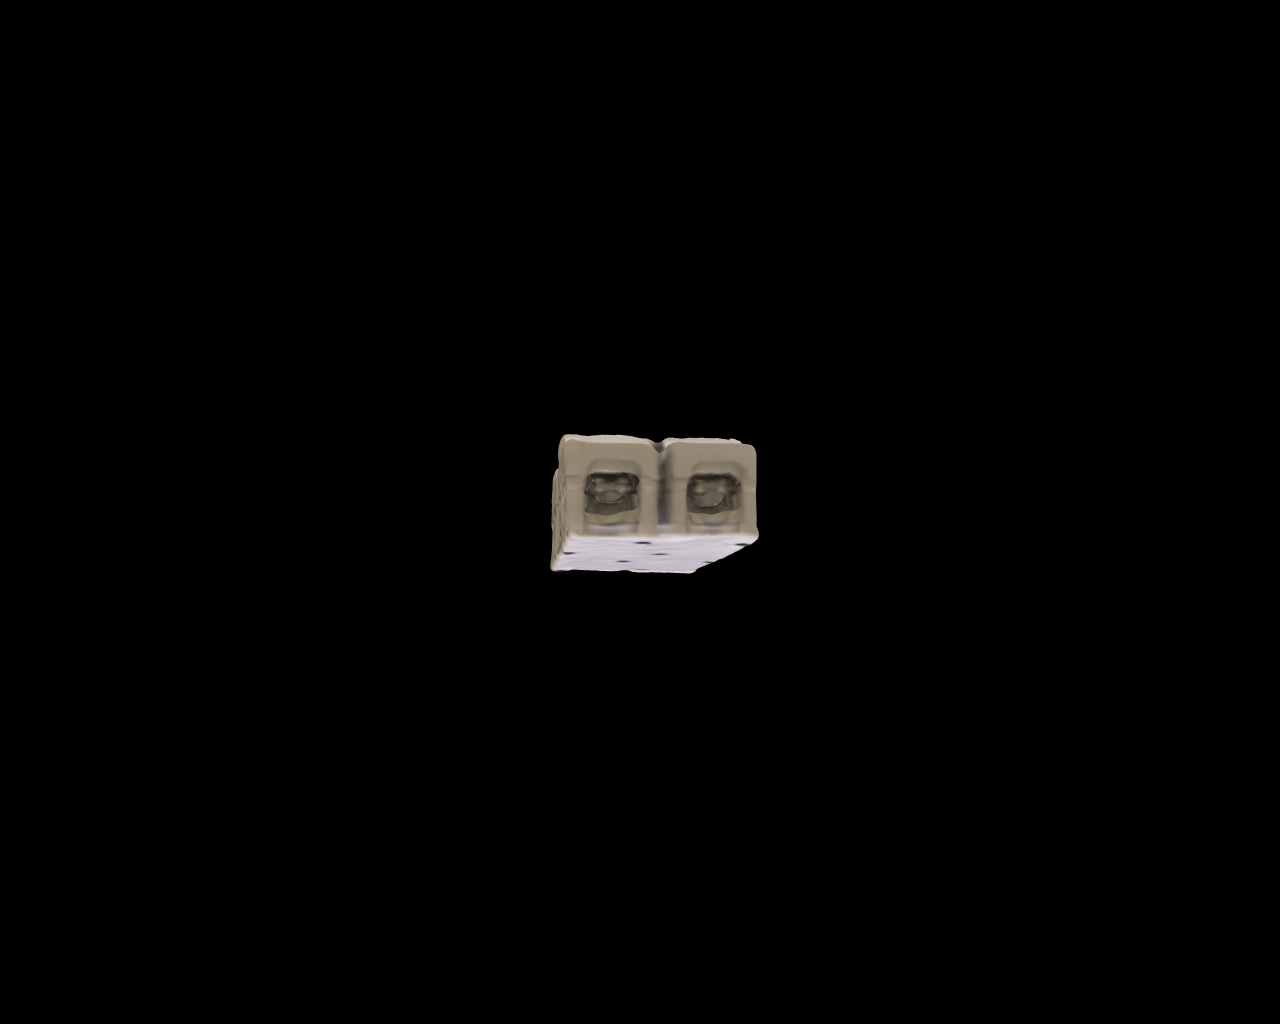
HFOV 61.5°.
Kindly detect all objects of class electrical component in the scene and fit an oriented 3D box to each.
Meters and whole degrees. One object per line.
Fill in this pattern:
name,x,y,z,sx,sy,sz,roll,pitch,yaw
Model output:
electrical component,0.001,-0.003,0.650,0.105,0.060,0.186,1,-9,-7
